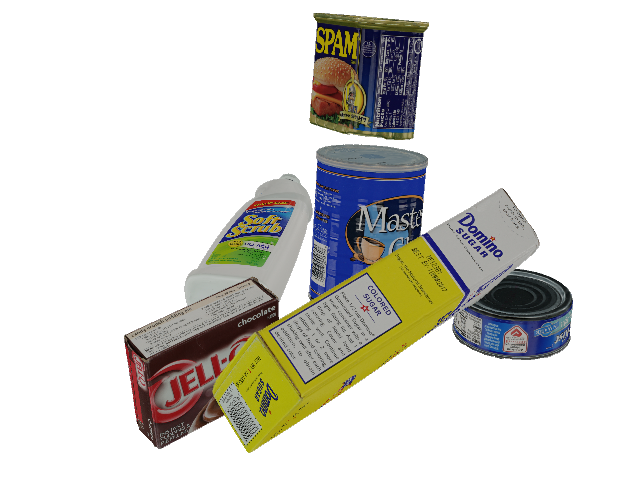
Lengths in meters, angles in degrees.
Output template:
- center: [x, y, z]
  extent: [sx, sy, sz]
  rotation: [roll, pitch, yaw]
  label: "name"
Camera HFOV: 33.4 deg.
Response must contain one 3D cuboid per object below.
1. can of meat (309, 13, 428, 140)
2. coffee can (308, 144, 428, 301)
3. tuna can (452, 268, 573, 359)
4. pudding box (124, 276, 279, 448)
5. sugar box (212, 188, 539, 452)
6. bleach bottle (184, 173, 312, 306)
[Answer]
- center: [0.032, -0.123, 0.789]
  extent: [0.057, 0.084, 0.102]
  rotation: [-2, 14, -26]
  label: "can of meat"
- center: [0.043, -0.012, 0.994]
  extent: [0.103, 0.140, 0.103]
  rotation: [3, 15, -1]
  label: "coffee can"
- center: [0.140, 0.052, 0.779]
  extent: [0.086, 0.034, 0.086]
  rotation: [0, 23, 0]
  label: "tuna can"
- center: [-0.083, 0.088, 0.778]
  extent: [0.113, 0.090, 0.039]
  rotation: [-26, 46, -29]
  label: "pudding box"
- center: [0.031, 0.042, 0.572]
  extent: [0.176, 0.048, 0.093]
  rotation: [-27, -14, -30]
  label: "sugar box"
- center: [-0.072, -0.003, 1.239]
  extent: [0.103, 0.068, 0.250]
  rotation: [4, 34, 11]
  label: "bleach bottle"
